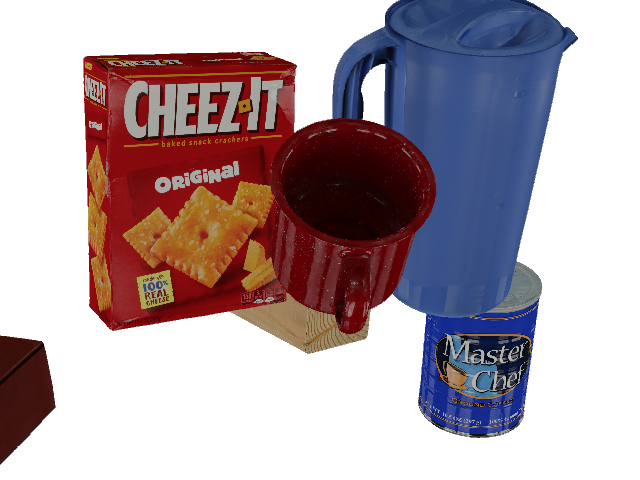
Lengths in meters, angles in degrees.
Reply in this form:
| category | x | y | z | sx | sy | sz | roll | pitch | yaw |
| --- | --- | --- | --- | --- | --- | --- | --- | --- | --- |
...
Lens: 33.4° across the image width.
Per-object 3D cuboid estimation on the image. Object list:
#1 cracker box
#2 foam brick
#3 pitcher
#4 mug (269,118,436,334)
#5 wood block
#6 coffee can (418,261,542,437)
| category | x | y | z | sx | sy | sz | roll | pitch | yaw |
| --- | --- | --- | --- | --- | --- | --- | --- | --- | --- |
| cracker box | -0.107 | -0.044 | 0.884 | 0.163 | 0.214 | 0.072 | -7 | 21 | -28 |
| foam brick | -0.214 | 0.102 | 0.677 | 0.053 | 0.051 | 0.078 | 6 | 29 | 22 |
| pitcher | 0.099 | -0.062 | 0.832 | 0.149 | 0.243 | 0.144 | 16 | 35 | 20 |
| mug | 0.015 | 0.000 | 0.614 | 0.093 | 0.117 | 0.081 | -1 | -36 | -8 |
| wood block | -0.044 | 0.043 | 1.190 | 0.090 | 0.090 | 0.206 | -10 | 22 | -39 |
| coffee can | 0.147 | 0.097 | 0.997 | 0.103 | 0.140 | 0.103 | 1 | 26 | -1 |
